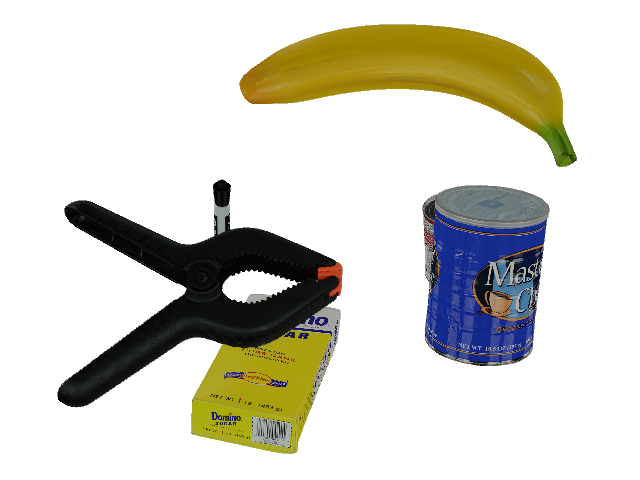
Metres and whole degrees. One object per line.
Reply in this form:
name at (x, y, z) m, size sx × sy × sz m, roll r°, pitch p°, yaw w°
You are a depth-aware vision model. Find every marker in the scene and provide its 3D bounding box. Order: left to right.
marker at (-0.108, -0.017, 1.167) m, size 0.020 × 0.121 × 0.020 m, roll 3°, pitch 41°, yaw -3°

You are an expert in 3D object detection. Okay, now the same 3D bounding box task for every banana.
banana at (0.054, -0.095, 0.614) m, size 0.198 × 0.069 × 0.037 m, roll 12°, pitch -33°, yaw 13°

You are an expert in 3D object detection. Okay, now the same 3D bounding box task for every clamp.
clamp at (-0.091, 0.027, 0.772) m, size 0.210 × 0.164 × 0.036 m, roll -10°, pitch -31°, yaw -7°

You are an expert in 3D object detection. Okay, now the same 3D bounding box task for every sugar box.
sugar box at (-0.045, 0.113, 0.957) m, size 0.093 × 0.048 × 0.176 m, roll 10°, pitch 32°, yaw 8°

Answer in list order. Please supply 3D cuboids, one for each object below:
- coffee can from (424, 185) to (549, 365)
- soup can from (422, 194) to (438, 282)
coffee can at (0.152, 0.030, 0.987) m, size 0.103 × 0.140 × 0.103 m, roll 2°, pitch 21°, yaw -1°
soup can at (0.161, 0.001, 1.325) m, size 0.068 × 0.102 × 0.068 m, roll -4°, pitch 35°, yaw 2°
